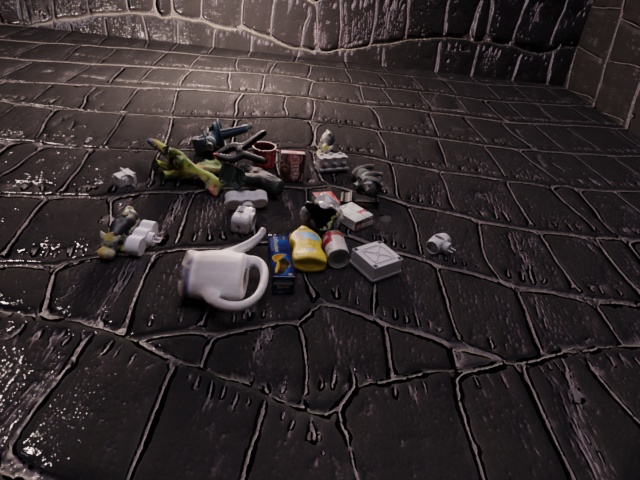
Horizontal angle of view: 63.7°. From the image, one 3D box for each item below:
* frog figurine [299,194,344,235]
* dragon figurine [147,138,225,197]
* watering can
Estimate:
[{"bbox_3d":[0.005,-0.082,1.637,0.137,0.122,0.160,-7,9,1],"label":"frog figurine"},{"bbox_3d":[-0.464,-0.274,1.864,0.242,0.120,0.418,6,29,-37],"label":"dragon figurine"},{"bbox_3d":[-0.243,0.066,1.333,0.224,0.102,0.355,4,32,-4],"label":"watering can"}]
